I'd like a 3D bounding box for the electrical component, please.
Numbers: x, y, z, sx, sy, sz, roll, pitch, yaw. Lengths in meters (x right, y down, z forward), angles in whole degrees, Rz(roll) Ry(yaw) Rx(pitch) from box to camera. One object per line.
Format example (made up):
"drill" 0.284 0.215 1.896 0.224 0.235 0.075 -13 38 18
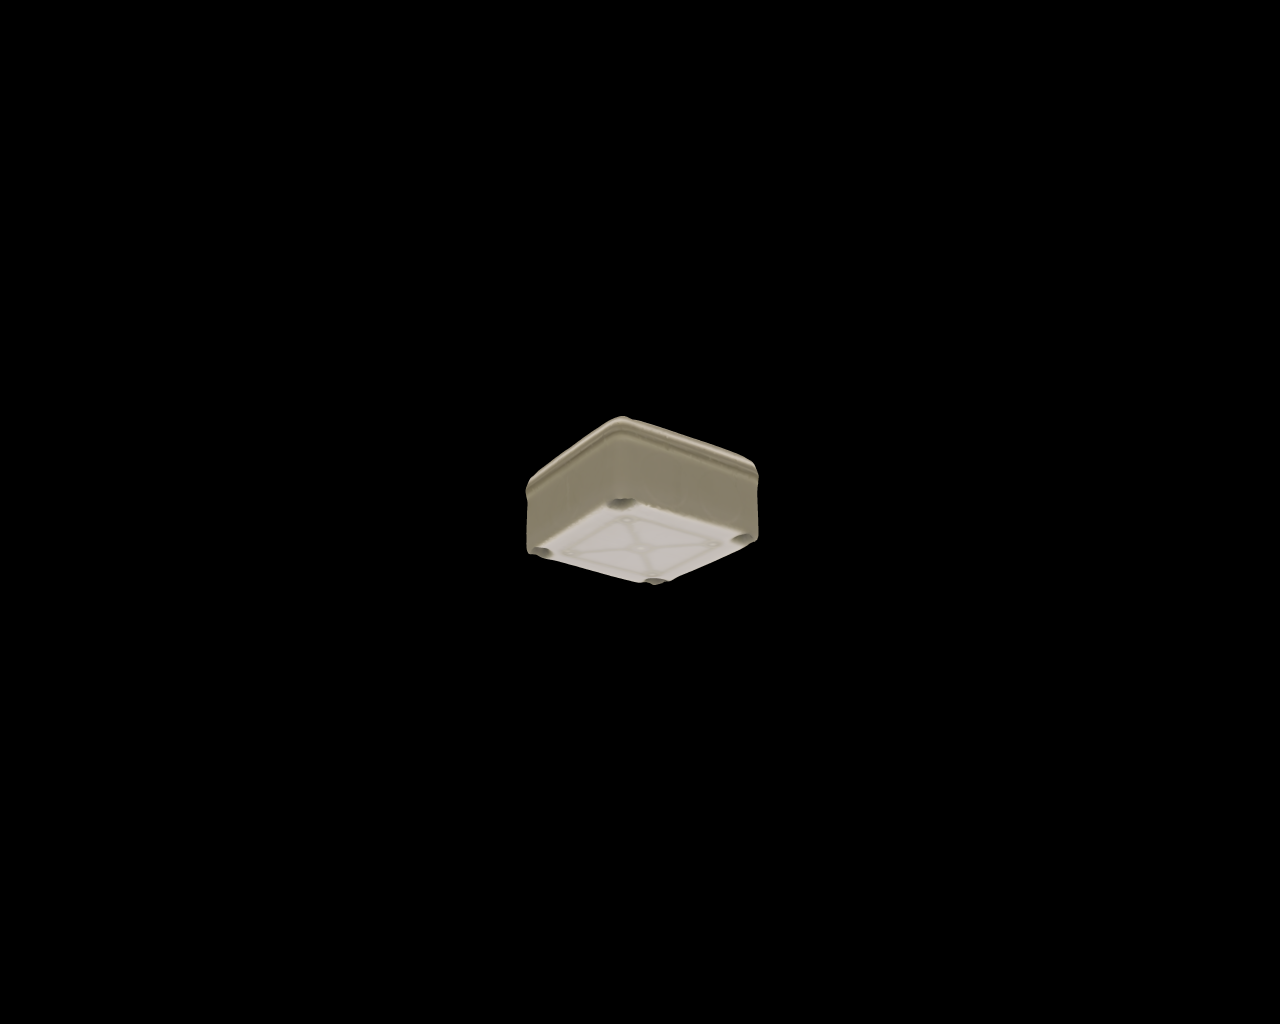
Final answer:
"electrical component" 0.001 -0.003 0.650 0.109 0.056 0.108 17 -29 -32
